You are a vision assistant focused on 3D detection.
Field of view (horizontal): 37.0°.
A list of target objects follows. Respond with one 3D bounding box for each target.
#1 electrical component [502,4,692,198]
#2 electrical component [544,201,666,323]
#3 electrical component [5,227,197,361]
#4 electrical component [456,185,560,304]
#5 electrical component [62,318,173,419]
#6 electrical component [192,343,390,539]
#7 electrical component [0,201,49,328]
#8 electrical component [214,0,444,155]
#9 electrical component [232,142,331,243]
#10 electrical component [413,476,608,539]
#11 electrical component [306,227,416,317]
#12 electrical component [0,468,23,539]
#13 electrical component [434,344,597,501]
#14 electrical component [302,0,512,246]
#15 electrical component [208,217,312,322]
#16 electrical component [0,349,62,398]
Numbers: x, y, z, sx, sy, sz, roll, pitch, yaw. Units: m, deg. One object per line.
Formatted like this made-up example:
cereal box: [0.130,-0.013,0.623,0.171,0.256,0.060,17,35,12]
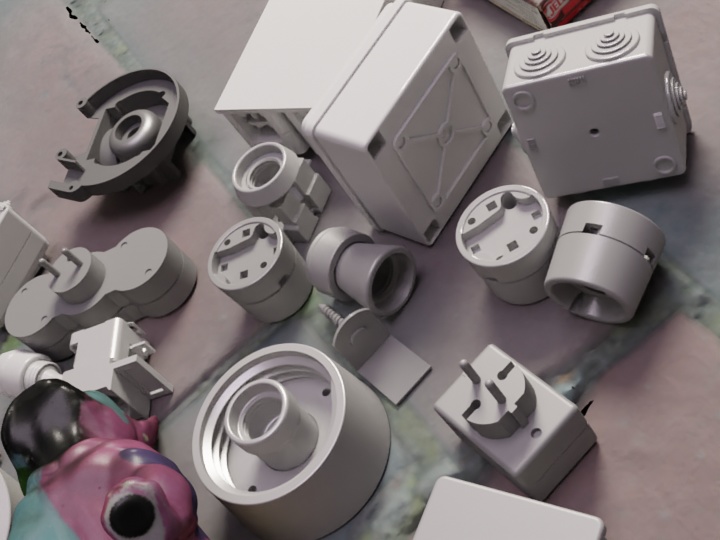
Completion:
electrical component: [0.135,-0.092,0.611,0.100,0.099,0.048,-9,41,26]
electrical component: [0.130,-0.003,0.579,0.055,0.055,0.047,11,67,36]
electrical component: [-0.192,0.009,0.751,0.138,0.073,0.052,-23,49,15]
electrical component: [0.089,-0.013,0.615,0.055,0.047,0.055,-16,51,21]
electrical component: [-0.169,0.070,0.716,0.081,0.042,0.063,-19,46,18]
electrical component: [-0.044,0.093,0.610,0.108,0.060,0.108,-16,51,21]
electrical component: [-0.288,-0.008,0.830,0.062,0.061,0.096,7,62,34]
electrical component: [-0.014,-0.171,0.784,0.105,0.060,0.186,5,61,34]
electrical component: [-0.054,-0.053,0.726,0.048,0.055,0.066,5,61,34]
electrical component: [0.067,0.155,0.505,0.100,0.048,0.099,9,63,35]
electrical component: [0.000,0.000,0.661,0.055,0.045,0.045,21,70,40]
electrical component: [-0.254,0.170,0.675,0.108,0.060,0.108,-6,63,11]
electrical component: [0.072,0.069,0.545,0.047,0.076,0.066,-47,47,-6]
electrical component: [0.032,-0.090,0.664,0.056,0.108,0.108,22,71,37]
electrical component: [-0.063,0.001,0.696,0.055,0.047,0.055,-16,51,21]
electrical component: [-0.225,0.075,0.750,0.061,0.035,0.035,7,62,32]
